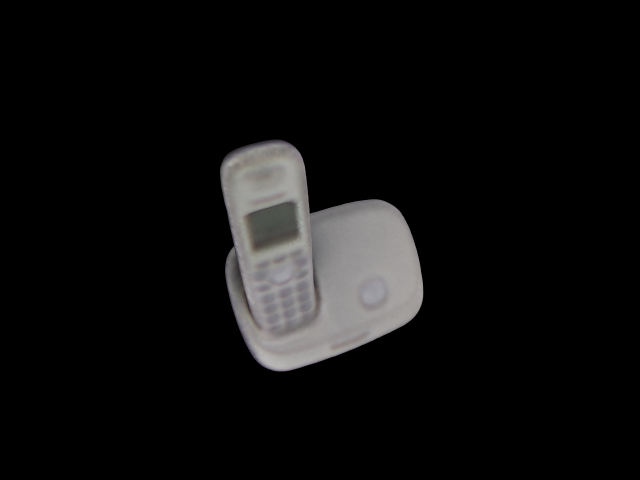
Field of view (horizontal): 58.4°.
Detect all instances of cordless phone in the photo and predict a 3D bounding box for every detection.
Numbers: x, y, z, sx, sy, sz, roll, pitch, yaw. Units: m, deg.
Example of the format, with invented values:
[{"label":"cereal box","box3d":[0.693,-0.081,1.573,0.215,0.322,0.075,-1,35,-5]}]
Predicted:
[{"label":"cordless phone","box3d":[0.004,0.001,0.400,0.148,0.185,0.094,-21,54,-15]}]
